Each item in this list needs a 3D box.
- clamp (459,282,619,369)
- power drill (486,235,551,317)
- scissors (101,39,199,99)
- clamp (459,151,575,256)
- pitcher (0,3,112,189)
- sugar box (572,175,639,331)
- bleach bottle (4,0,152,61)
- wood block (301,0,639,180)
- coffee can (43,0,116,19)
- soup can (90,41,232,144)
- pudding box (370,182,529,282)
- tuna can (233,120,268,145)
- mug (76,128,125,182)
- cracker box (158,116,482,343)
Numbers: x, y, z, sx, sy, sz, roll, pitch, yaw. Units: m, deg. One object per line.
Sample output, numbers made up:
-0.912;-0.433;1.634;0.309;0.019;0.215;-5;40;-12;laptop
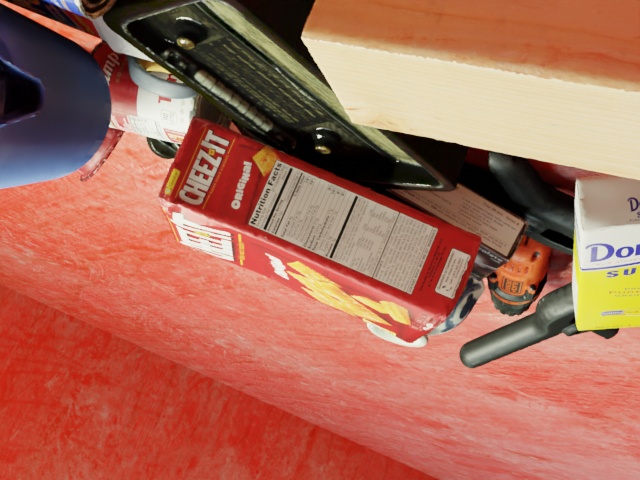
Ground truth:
0.216;0.068;0.946;0.164;0.036;0.210;-13;161;-8;clamp
0.110;0.007;0.948;0.188;0.057;0.184;15;160;11;power drill
-0.149;-0.140;0.765;0.202;0.016;0.096;17;-151;9;scissors
0.151;-0.029;0.805;0.171;0.039;0.120;34;172;-31;clamp
-0.227;-0.091;0.667;0.149;0.145;0.242;49;-173;2;pitcher
0.226;0.012;0.748;0.093;0.048;0.176;-5;155;11;sugar box
-0.177;-0.177;0.681;0.250;0.068;0.103;23;171;-15;bleach bottle
0.110;-0.097;0.520;0.206;0.090;0.090;14;164;25;wood block
-0.168;-0.187;0.555;0.140;0.103;0.103;20;165;2;coffee can
-0.124;-0.112;0.822;0.102;0.068;0.068;15;164;21;soup can
0.090;-0.017;0.801;0.113;0.039;0.090;28;168;1;pudding box
-0.022;-0.095;0.809;0.086;0.033;0.086;20;165;5;tuna can
-0.207;-0.113;0.906;0.081;0.093;0.117;33;149;-21;mug
-0.005;0.001;0.783;0.213;0.072;0.164;23;169;1;cracker box
